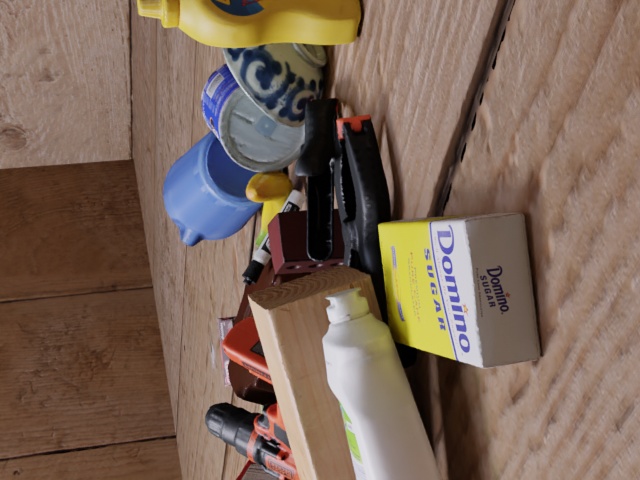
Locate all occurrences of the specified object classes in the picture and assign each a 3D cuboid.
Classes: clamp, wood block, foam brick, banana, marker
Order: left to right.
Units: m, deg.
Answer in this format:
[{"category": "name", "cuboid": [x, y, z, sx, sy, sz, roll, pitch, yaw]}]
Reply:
[{"category": "banana", "cuboid": [-0.055, -0.046, 1.234, 0.198, 0.037, 0.069, 85, -156, -72]}, {"category": "marker", "cuboid": [-0.053, -0.002, 1.206, 0.121, 0.020, 0.020, -60, 10, -9]}, {"category": "foam brick", "cuboid": [-0.007, 0.001, 1.037, 0.053, 0.078, 0.051, 131, 134, -72]}, {"category": "clamp", "cuboid": [0.001, -0.066, 0.996, 0.171, 0.039, 0.120, -79, -8, -52]}, {"category": "wood block", "cuboid": [0.016, 0.135, 0.882, 0.090, 0.090, 0.206, -159, 53, -76]}, {"category": "clamp", "cuboid": [0.043, 0.000, 0.917, 0.165, 0.036, 0.210, -133, 36, -66]}]

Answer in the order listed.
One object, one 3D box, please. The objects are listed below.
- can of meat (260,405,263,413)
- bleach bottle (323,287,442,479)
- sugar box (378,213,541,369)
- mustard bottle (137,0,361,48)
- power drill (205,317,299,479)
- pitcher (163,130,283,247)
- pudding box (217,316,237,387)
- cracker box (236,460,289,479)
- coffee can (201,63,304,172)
[{"category": "can of meat", "cuboid": [-0.035, 0.216, 1.286, 0.084, 0.057, 0.102, -141, 47, -68]}, {"category": "bleach bottle", "cuboid": [0.053, 0.159, 0.784, 0.103, 0.068, 0.251, 175, 79, -78]}, {"category": "sugar box", "cuboid": [0.088, 0.030, 0.722, 0.176, 0.048, 0.093, 178, 84, -78]}, {"category": "mustard bottle", "cuboid": [-0.066, -0.213, 0.950, 0.058, 0.191, 0.096, 102, 158, -52]}, {"category": "power drill", "cuboid": [-0.053, 0.171, 1.118, 0.185, 0.057, 0.188, 19, 136, 27]}, {"category": "pitcher", "cuboid": [-0.122, -0.089, 1.403, 0.243, 0.144, 0.149, 155, 97, -73]}, {"category": "pudding box", "cuboid": [-0.094, 0.147, 1.428, 0.113, 0.039, 0.090, 8, -105, -66]}, {"category": "cracker box", "cuboid": [-0.073, 0.362, 1.279, 0.213, 0.072, 0.164, -50, -38, -68]}, {"category": "coffee can", "cuboid": [-0.074, -0.143, 1.203, 0.140, 0.102, 0.103, -129, 35, -67]}]
